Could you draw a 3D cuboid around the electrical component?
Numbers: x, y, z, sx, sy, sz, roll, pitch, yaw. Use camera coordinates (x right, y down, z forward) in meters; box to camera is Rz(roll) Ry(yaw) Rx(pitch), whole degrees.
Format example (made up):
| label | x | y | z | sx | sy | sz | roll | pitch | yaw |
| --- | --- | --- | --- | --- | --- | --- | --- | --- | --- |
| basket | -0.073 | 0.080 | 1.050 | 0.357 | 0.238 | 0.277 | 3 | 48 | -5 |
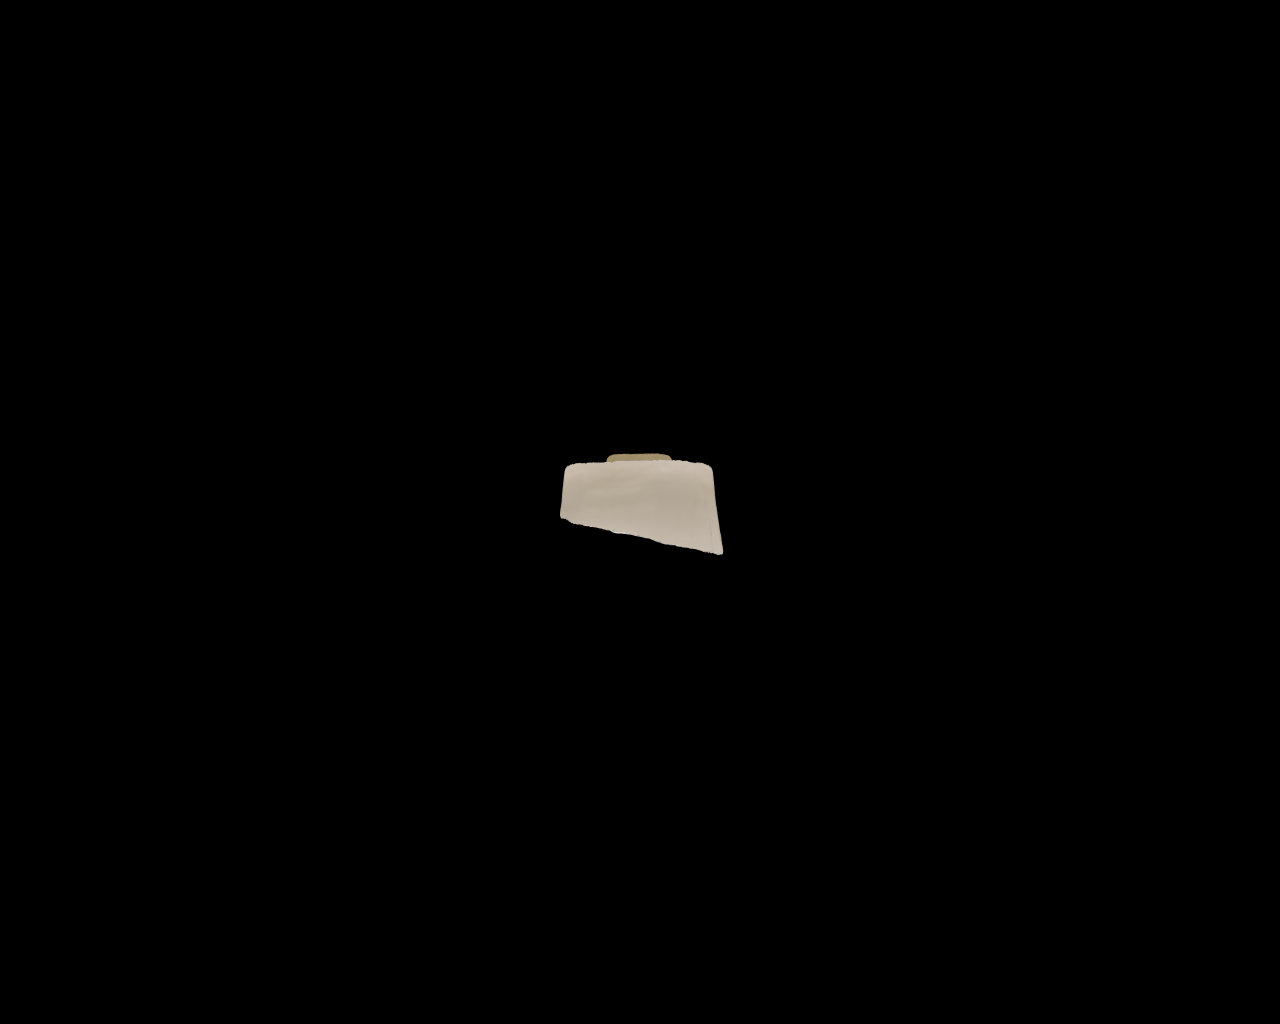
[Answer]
| label | x | y | z | sx | sy | sz | roll | pitch | yaw |
| --- | --- | --- | --- | --- | --- | --- | --- | --- | --- |
| electrical component | 0.001 | -0.003 | 0.650 | 0.099 | 0.064 | 0.099 | 0 | -5 | 0 |
